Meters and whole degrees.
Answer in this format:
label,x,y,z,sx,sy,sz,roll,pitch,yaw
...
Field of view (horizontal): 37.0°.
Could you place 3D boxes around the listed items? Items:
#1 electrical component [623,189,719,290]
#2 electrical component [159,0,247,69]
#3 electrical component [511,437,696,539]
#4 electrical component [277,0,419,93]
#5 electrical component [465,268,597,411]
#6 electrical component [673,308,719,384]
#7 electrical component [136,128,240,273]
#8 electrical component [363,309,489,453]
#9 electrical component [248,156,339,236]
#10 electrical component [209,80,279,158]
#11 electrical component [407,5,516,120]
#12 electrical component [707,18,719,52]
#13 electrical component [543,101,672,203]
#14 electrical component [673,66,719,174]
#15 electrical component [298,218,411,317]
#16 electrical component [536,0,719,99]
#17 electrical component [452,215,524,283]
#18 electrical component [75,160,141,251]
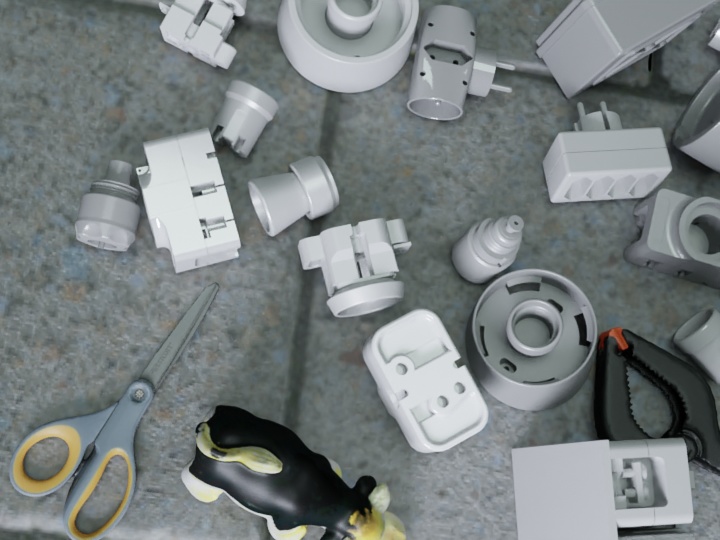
label,x,y,z,sx,sy,sz,roll,pitch,yaw
electrical component,0.258,-0.023,0.823,0.089,0.055,0.050,16,77,-5
electrical component,-0.116,-0.191,0.807,0.066,0.048,0.055,28,84,-2
electrical component,0.158,0.166,0.704,0.060,0.186,0.105,-1,79,-9
electrical component,-0.007,-0.196,0.815,0.108,0.060,0.108,2,79,-8
electrical component,0.128,0.050,0.798,0.099,0.064,0.099,-1,70,3
electrical component,0.269,0.059,0.818,0.040,0.040,0.046,-42,93,-13
electrical component,-0.126,-0.049,0.774,0.056,0.050,0.089,-15,82,-11
electrical component,0.045,0.080,0.770,0.054,0.059,0.095,-27,84,-12
electrical component,-0.049,-0.055,0.790,0.055,0.045,0.045,-23,83,-12
electrical component,-0.088,-0.112,0.799,0.040,0.040,0.046,28,83,-2
electrical component,0.081,-0.155,0.829,0.079,0.043,0.077,11,78,-6
electrical component,0.311,-0.188,0.872,0.046,0.040,0.040,27,76,3
electrical component,0.186,-0.097,0.832,0.083,0.047,0.075,-4,67,-9
electrical component,0.300,-0.120,0.824,0.060,0.108,0.108,36,76,-7
electrical component,0.000,0.000,0.780,0.078,0.058,0.057,-12,78,-10
electrical component,0.205,-0.191,0.821,0.109,0.109,0.056,-30,87,-13
electrical component,0.098,-0.019,0.791,0.040,0.078,0.040,7,67,-17
electrical component,-0.178,-0.047,0.770,0.043,0.043,0.062,12,77,-6
